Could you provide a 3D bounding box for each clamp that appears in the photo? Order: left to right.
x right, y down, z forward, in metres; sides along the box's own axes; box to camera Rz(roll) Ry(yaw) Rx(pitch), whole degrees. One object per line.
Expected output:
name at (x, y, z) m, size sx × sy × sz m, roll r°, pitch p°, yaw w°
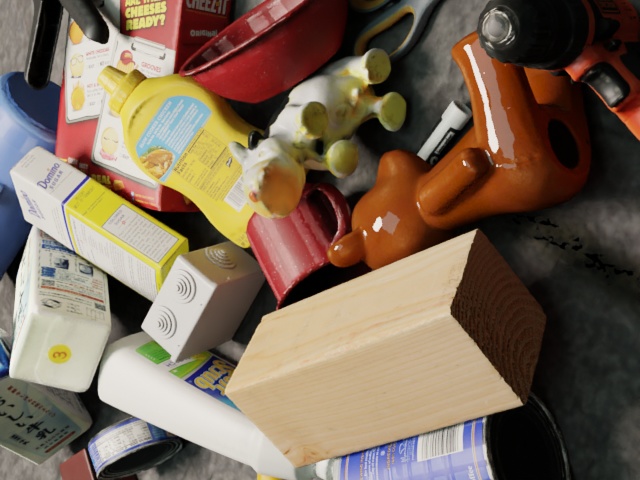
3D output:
clamp at (-0.254, -0.230, 1.013) m, size 0.120 × 0.039 × 0.171 m, roll -30°, pitch 64°, yaw 31°

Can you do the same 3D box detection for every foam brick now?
foam brick at (-0.220, 0.251, 1.079) m, size 0.053 × 0.051 × 0.078 m, roll -33°, pitch 70°, yaw 37°

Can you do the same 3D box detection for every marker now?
marker at (0.077, -0.058, 0.838) m, size 0.020 × 0.020 × 0.121 m, roll 52°, pitch 122°, yaw 27°

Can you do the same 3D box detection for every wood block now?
wood block at (0.045, 0.082, 0.763) m, size 0.207 × 0.090 × 0.090 m, roll -24°, pitch 116°, yaw 37°

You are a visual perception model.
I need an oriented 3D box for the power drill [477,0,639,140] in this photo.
power drill at (0.189, -0.080, 0.649) m, size 0.057 × 0.184 × 0.188 m, roll -44°, pitch 74°, yaw 35°

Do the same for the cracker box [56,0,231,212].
cracker box at (-0.170, -0.143, 1.013) m, size 0.164 × 0.071 × 0.214 m, roll 13°, pitch 99°, yaw 39°

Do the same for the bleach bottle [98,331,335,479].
bleach bottle at (-0.075, 0.150, 0.934) m, size 0.251 × 0.102 × 0.068 m, roll 18°, pitch 106°, yaw 32°

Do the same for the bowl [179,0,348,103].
bowl at (-0.034, -0.160, 0.870) m, size 0.162 × 0.162 × 0.055 m, roll -19°, pitch 114°, yaw 39°

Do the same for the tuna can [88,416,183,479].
tuna can at (-0.176, 0.196, 1.018) m, size 0.086 × 0.085 × 0.034 m, roll -40°, pitch 65°, yaw 34°

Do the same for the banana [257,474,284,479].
banana at (-0.043, 0.293, 0.939) m, size 0.070 × 0.037 × 0.198 m, roll 17°, pitch 102°, yaw 39°

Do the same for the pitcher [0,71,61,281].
pitcher at (-0.348, -0.053, 1.125) m, size 0.243 × 0.144 × 0.149 m, roll -48°, pitch 62°, yaw 27°

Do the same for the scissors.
scissors at (0.089, -0.215, 0.826) m, size 0.202 × 0.016 × 0.096 m, roll -41°, pitch 66°, yaw 33°

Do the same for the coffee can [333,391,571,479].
coffee can at (0.094, 0.171, 0.775) m, size 0.141 × 0.102 × 0.103 m, roll -24°, pitch 76°, yaw 38°

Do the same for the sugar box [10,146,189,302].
sugar box at (-0.203, -0.011, 0.998) m, size 0.176 × 0.048 × 0.093 m, roll 34°, pitch 153°, yaw 13°

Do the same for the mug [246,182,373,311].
mug at (-0.006, 0.001, 0.861) m, size 0.081 × 0.093 × 0.117 m, roll 61°, pitch 148°, yaw 27°

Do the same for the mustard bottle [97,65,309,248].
mustard bottle at (-0.109, -0.085, 0.911) m, size 0.191 × 0.058 × 0.096 m, roll 37°, pitch 113°, yaw -3°
